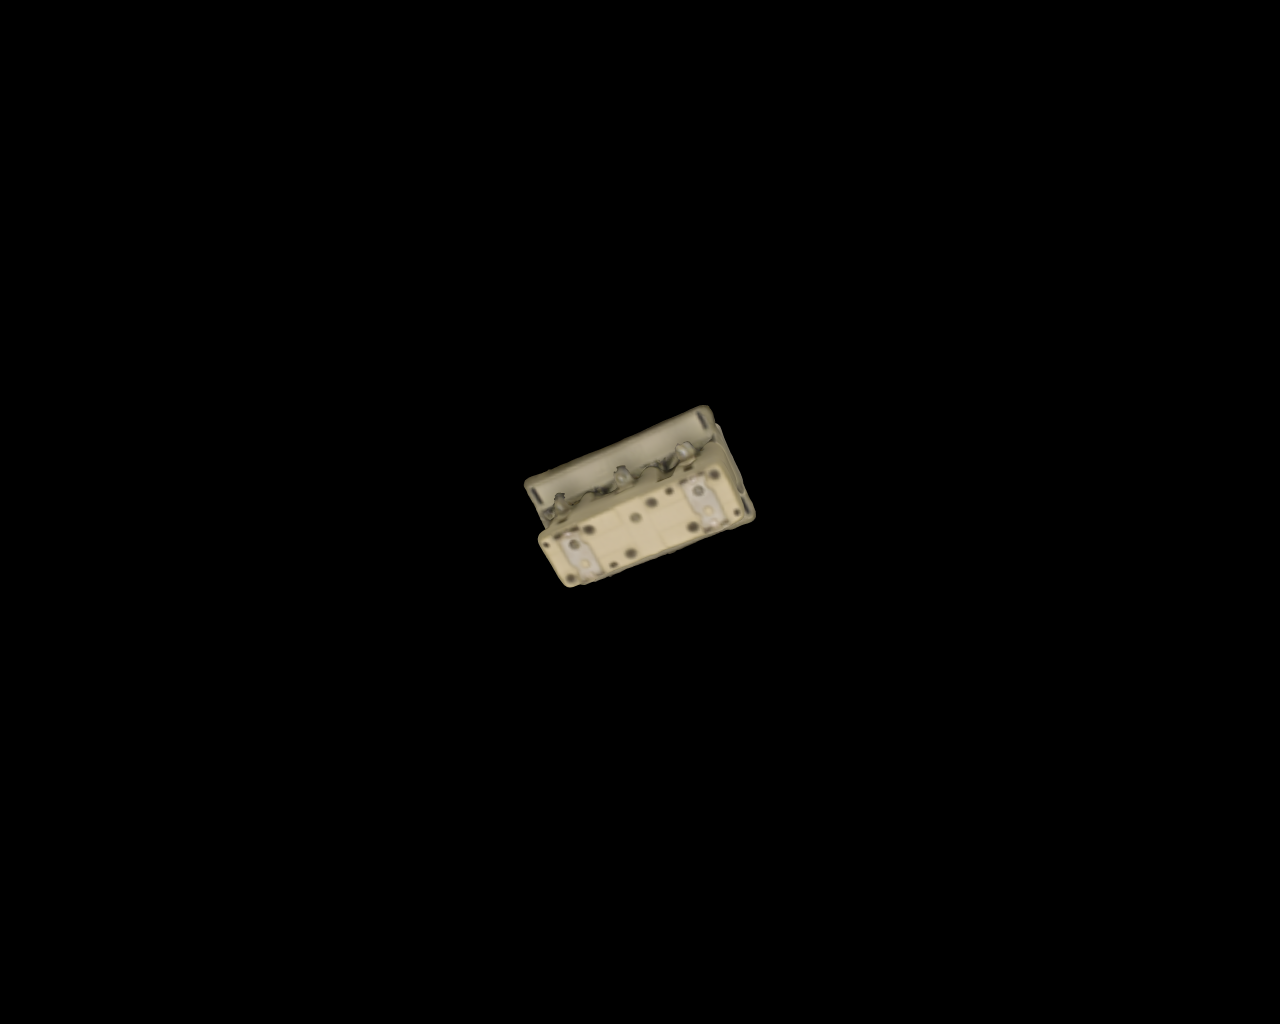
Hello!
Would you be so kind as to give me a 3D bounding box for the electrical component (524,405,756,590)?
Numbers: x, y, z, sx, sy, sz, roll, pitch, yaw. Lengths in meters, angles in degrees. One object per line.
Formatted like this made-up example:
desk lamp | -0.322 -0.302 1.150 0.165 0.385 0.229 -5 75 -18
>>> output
electrical component | 0.001 -0.003 0.650 0.121 0.078 0.063 -22 25 10
